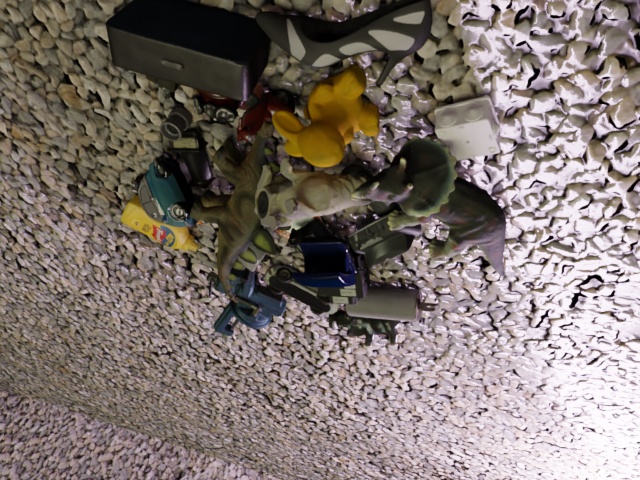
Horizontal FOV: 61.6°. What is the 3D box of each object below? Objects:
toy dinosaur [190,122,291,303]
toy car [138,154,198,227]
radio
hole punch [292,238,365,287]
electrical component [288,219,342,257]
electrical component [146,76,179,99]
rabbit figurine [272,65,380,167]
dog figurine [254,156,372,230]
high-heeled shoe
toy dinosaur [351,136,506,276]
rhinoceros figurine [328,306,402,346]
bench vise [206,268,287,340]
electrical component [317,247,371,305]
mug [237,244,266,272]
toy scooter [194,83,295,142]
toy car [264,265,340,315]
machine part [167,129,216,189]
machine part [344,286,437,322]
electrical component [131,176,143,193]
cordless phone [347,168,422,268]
[{"bbox_3d":[-0.161,-0.046,1.110,0.198,0.105,0.471,27,130,-2],"label":"toy dinosaur"},{"bbox_3d":[-0.327,-0.092,1.130,0.103,0.109,0.161,-23,106,6],"label":"toy car"},{"bbox_3d":[-0.200,-0.309,0.847,0.230,0.131,0.073,17,141,4],"label":"radio"},{"bbox_3d":[0.012,0.065,1.114,0.142,0.092,0.115,-5,140,21],"label":"hole punch"},{"bbox_3d":[-0.002,-0.003,1.142,0.119,0.048,0.074,-22,128,36],"label":"electrical component"},{"bbox_3d":[-0.288,-0.302,0.980,0.063,0.021,0.094,25,141,-5],"label":"electrical component"},{"bbox_3d":[0.005,-0.186,0.867,0.163,0.173,0.121,-2,139,19],"label":"rabbit figurine"},{"bbox_3d":[-0.008,-0.078,0.990,0.190,0.121,0.172,0,177,-35],"label":"dog figurine"},{"bbox_3d":[0.033,-0.322,0.780,0.249,0.086,0.145,23,131,-3],"label":"high-heeled shoe"},{"bbox_3d":[0.240,-0.048,0.934,0.405,0.131,0.192,25,162,-20],"label":"toy dinosaur"},{"bbox_3d":[0.113,0.206,1.341,0.190,0.073,0.112,-5,136,28],"label":"rhinoceros figurine"},{"bbox_3d":[-0.216,0.174,1.398,0.223,0.129,0.240,19,125,-28],"label":"bench vise"},{"bbox_3d":[0.050,0.082,1.208,0.115,0.058,0.134,4,115,24],"label":"electrical component"},{"bbox_3d":[-0.179,0.016,1.256,0.107,0.081,0.109,38,145,-4],"label":"mug"},{"bbox_3d":[-0.141,-0.224,0.916,0.184,0.135,0.075,18,141,5],"label":"toy scooter"},{"bbox_3d":[-0.044,0.123,1.329,0.202,0.056,0.073,27,139,-4],"label":"toy car"},{"bbox_3d":[-0.264,-0.168,1.111,0.084,0.039,0.138,-2,134,14],"label":"machine part"},{"bbox_3d":[0.149,0.146,1.255,0.243,0.079,0.079,1,137,23],"label":"machine part"},{"bbox_3d":[-0.377,-0.118,1.209,0.102,0.045,0.078,13,139,10],"label":"electrical component"},{"bbox_3d":[0.097,-0.047,1.072,0.184,0.089,0.147,49,135,-13],"label":"cordless phone"}]
